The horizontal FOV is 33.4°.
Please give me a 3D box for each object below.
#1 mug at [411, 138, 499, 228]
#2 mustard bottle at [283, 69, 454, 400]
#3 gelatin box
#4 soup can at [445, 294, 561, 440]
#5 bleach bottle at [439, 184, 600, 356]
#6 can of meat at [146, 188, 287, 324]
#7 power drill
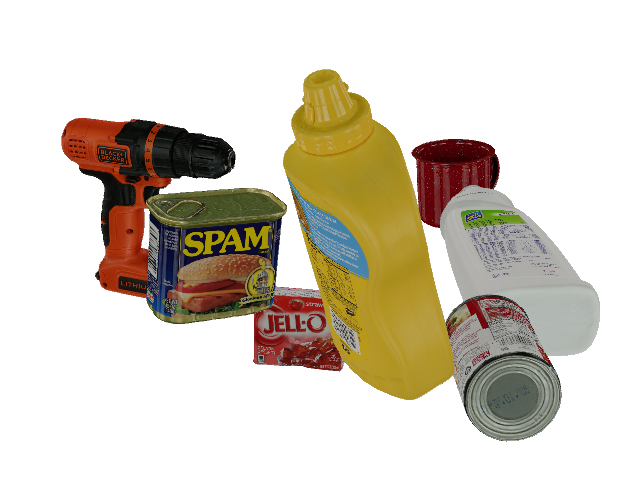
[{"bbox_3d":[0.161,-0.067,1.220,0.117,0.081,0.093,-21,27,-36],"label":"mug"},{"bbox_3d":[0.021,-0.007,0.582,0.058,0.191,0.096,-28,38,-14],"label":"mustard bottle"},{"bbox_3d":[-0.020,0.085,1.032,0.089,0.073,0.030,4,15,10],"label":"gelatin box"},{"bbox_3d":[0.127,0.088,0.758,0.068,0.068,0.102,0,20,-2],"label":"soup can"},{"bbox_3d":[0.168,0.012,0.964,0.102,0.068,0.251,-1,26,-2],"label":"bleach bottle"},{"bbox_3d":[-0.080,0.011,0.803,0.101,0.084,0.058,-6,25,-27],"label":"can of meat"},{"bbox_3d":[-0.168,-0.031,1.082,0.185,0.188,0.057,10,29,20],"label":"power drill"}]
